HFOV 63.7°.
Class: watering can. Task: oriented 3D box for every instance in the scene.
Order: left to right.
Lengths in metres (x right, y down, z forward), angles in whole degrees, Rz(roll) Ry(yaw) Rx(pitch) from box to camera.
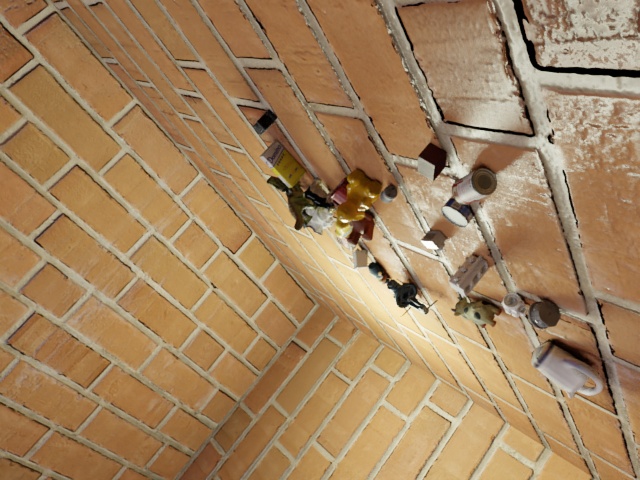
[{"bbox_3d":[0.817,0.449,1.740,0.226,0.341,0.105,36,74,22],"label":"watering can"}]

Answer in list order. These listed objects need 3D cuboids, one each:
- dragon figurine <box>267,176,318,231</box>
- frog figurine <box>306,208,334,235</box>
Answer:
[{"bbox_3d":[-0.122,-0.168,2.101,0.243,0.120,0.415,35,20,1],"label":"dragon figurine"},{"bbox_3d":[0.007,-0.114,2.260,0.138,0.156,0.124,47,40,10],"label":"frog figurine"}]
